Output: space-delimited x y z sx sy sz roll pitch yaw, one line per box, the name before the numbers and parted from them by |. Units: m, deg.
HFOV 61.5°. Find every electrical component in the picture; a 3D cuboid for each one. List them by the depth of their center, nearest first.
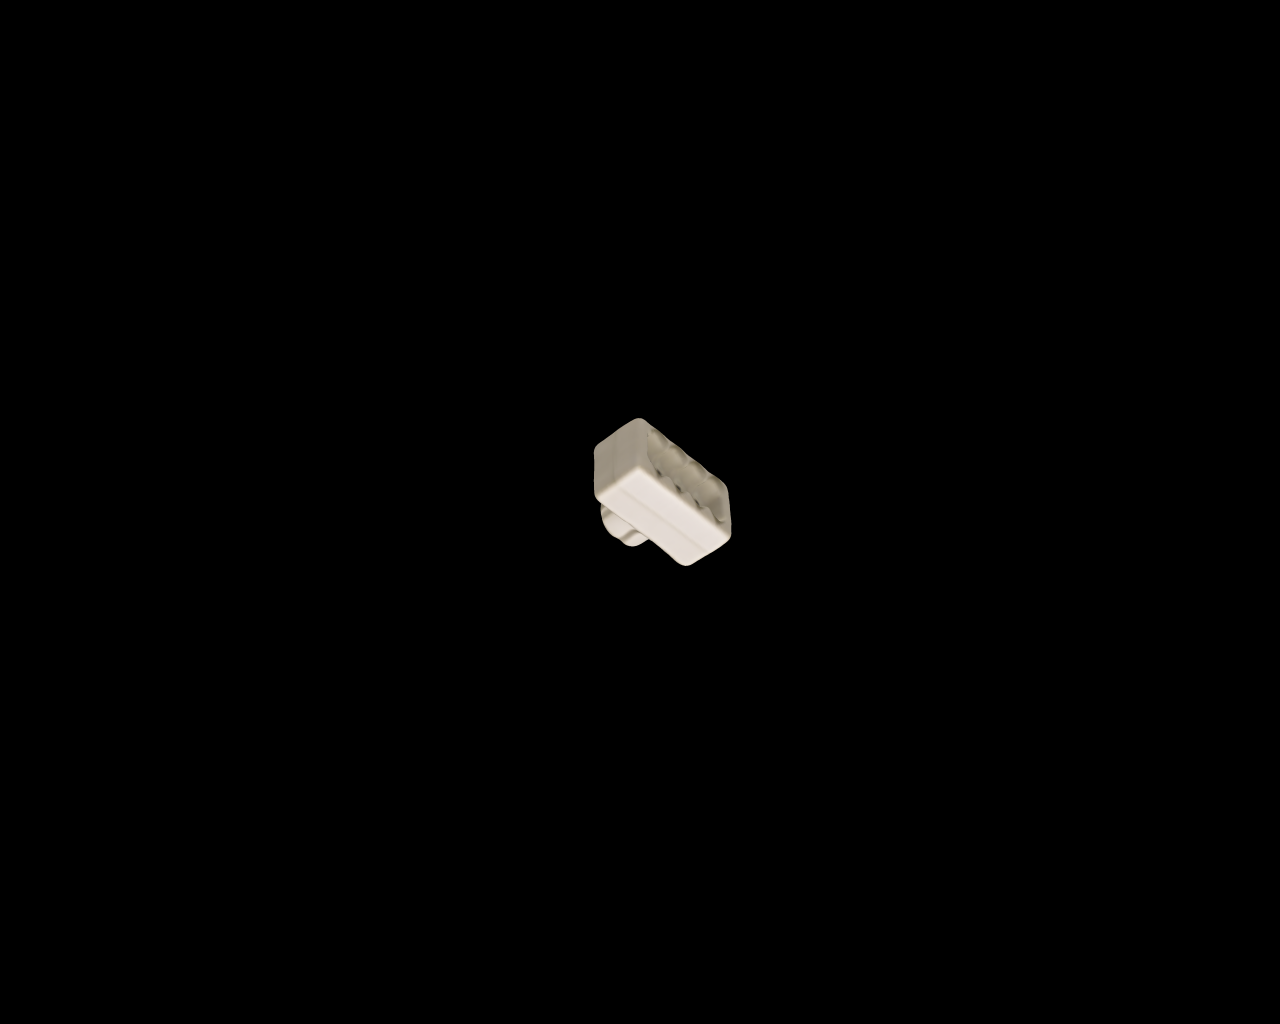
electrical component | 0.001 -0.003 0.650 0.075 0.047 0.083 -33 -54 29
